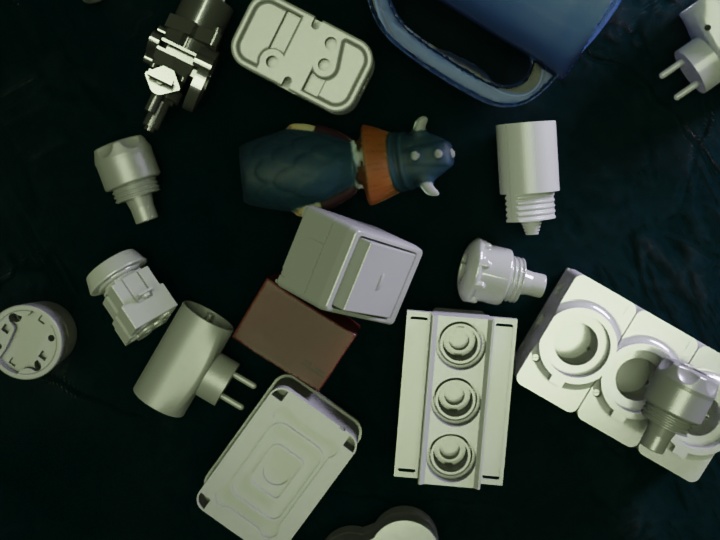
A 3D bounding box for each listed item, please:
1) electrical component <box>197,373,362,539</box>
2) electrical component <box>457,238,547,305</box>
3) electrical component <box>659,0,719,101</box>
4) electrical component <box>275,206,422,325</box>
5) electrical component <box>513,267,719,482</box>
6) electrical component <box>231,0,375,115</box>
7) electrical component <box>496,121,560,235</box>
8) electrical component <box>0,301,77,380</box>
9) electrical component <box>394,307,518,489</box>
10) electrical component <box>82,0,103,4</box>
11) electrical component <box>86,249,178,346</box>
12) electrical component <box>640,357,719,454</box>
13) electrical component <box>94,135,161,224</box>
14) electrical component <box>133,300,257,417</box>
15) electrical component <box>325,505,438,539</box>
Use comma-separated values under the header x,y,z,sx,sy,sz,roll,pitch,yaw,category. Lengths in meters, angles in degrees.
x,y,z,sx,sy,sz,roll,pitch,yaw,category
-0.059,0.143,0.800,0.078,0.057,0.113,36,96,-1,electrical component
0.105,0.005,0.788,0.062,0.048,0.048,13,96,-6,electrical component
0.252,-0.152,0.766,0.079,0.043,0.077,-35,93,6,electrical component
0.000,0.000,0.769,0.061,0.096,0.061,27,97,39,electrical component
0.197,0.075,0.781,0.150,0.061,0.089,30,96,-1,electrical component
-0.039,-0.152,0.770,0.095,0.059,0.053,27,96,0,electrical component
0.123,-0.066,0.780,0.043,0.043,0.081,-4,96,3,electrical component
-0.243,0.050,0.804,0.055,0.047,0.055,0,95,2,electrical component
0.069,0.091,0.787,0.079,0.063,0.121,5,96,2,electrical component
-0.203,-0.232,0.780,0.044,0.044,0.065,-40,88,5,electrical component
-0.170,0.018,0.795,0.048,0.066,0.055,-32,84,-29,electrical component
0.211,0.094,0.728,0.043,0.043,0.062,25,97,0,electrical component
-0.167,-0.065,0.792,0.043,0.043,0.062,-19,95,4,electrical component
-0.116,0.075,0.803,0.079,0.043,0.077,31,96,-1,electrical component
-0.007,0.225,0.798,0.138,0.073,0.052,-21,94,4,electrical component
